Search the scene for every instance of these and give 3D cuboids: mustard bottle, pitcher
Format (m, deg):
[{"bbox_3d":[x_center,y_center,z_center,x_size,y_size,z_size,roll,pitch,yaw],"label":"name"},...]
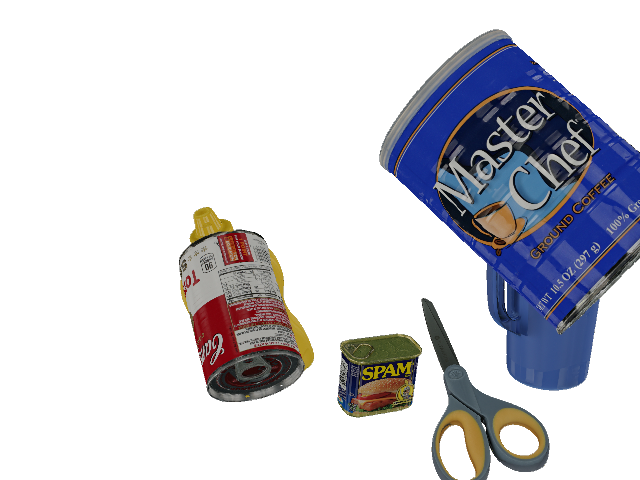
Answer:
[{"bbox_3d":[-0.078,0.053,1.002,0.096,0.191,0.058,-23,28,-5],"label":"mustard bottle"},{"bbox_3d":[0.296,0.071,1.396,0.149,0.243,0.145,5,21,14],"label":"pitcher"}]

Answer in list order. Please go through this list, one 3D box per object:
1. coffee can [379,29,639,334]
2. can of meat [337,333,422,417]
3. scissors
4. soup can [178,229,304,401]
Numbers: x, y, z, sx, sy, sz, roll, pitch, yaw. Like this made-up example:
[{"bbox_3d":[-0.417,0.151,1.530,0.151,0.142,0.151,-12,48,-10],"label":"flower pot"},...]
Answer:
[{"bbox_3d":[0.117,-0.033,0.593,0.140,0.103,0.102,45,14,14],"label":"coffee can"},{"bbox_3d":[0.073,0.172,1.360,0.102,0.084,0.057,-5,26,-21],"label":"can of meat"},{"bbox_3d":[0.127,0.114,0.842,0.096,0.016,0.201,-2,41,8],"label":"scissors"},{"bbox_3d":[-0.056,0.051,0.742,0.068,0.102,0.068,-13,-30,-8],"label":"soup can"}]
